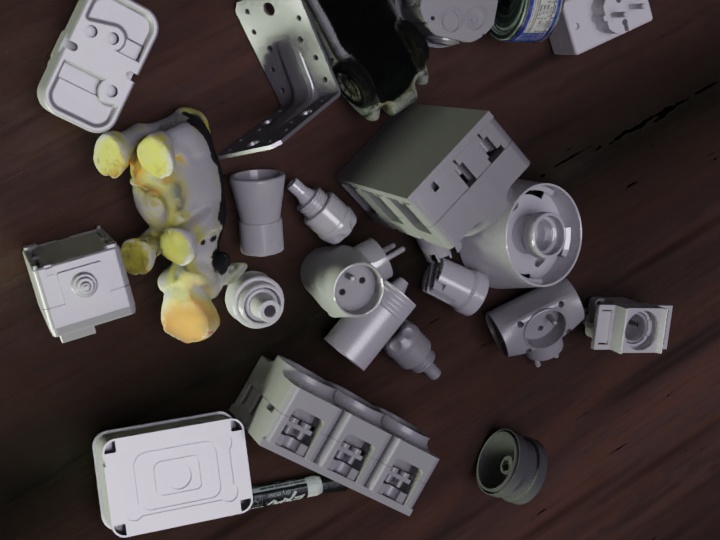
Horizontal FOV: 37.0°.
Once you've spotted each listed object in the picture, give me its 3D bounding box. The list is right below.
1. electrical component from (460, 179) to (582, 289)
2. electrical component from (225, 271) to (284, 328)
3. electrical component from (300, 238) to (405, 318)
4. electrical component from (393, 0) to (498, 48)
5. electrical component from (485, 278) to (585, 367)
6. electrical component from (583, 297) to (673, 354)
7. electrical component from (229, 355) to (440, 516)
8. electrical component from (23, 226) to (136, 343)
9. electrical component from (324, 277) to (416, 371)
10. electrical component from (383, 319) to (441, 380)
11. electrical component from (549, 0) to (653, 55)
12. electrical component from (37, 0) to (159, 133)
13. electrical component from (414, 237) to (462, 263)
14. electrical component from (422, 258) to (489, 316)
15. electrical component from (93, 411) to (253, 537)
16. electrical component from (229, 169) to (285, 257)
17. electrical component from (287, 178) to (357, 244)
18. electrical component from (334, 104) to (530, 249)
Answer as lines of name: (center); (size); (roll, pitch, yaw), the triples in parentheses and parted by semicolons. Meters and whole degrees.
electrical component: (0.144, -0.031, 0.945); (0.099, 0.064, 0.099); (-3, 95, -34)
electrical component: (-0.080, 0.026, 0.851); (0.043, 0.062, 0.043); (-5, 103, -22)
electrical component: (0.000, 0.000, 0.871); (0.079, 0.077, 0.044); (-30, 111, -15)
electrical component: (0.070, -0.220, 0.867); (0.080, 0.051, 0.080); (-5, 103, -22)
electrical component: (0.161, 0.055, 0.965); (0.077, 0.044, 0.079); (-26, 125, -5)
electrical component: (0.243, 0.049, 0.989); (0.081, 0.064, 0.042); (2, 101, -22)
electrical component: (-0.019, 0.131, 0.884); (0.150, 0.089, 0.061); (30, 89, -25)
electrical component: (-0.202, 0.012, 0.779); (0.062, 0.096, 0.061); (-17, 107, -18)
electrical component: (0.012, 0.040, 0.903); (0.043, 0.043, 0.081); (42, 84, -24)
electrical component: (0.048, 0.072, 0.930); (0.035, 0.035, 0.061); (-47, 116, -7)
electrical component: (0.211, -0.219, 0.912); (0.083, 0.076, 0.047); (-26, 110, -15)
electrical component: (-0.189, -0.150, 0.770); (0.054, 0.059, 0.095); (25, 91, -25)
electrical component: (0.063, -0.034, 0.911); (0.040, 0.040, 0.046); (-33, 117, -13)
electrical component: (0.082, 0.013, 0.929); (0.046, 0.040, 0.040); (25, 91, -20)
electrical component: (-0.148, 0.159, 0.847); (0.113, 0.057, 0.078); (-7, 91, -21)
electrical component: (-0.079, -0.043, 0.850); (0.044, 0.044, 0.065); (-9, 109, -20)
electrical component: (-0.034, -0.050, 0.870); (0.061, 0.035, 0.035); (42, 84, -21)
electrical component: (0.055, -0.074, 0.837); (0.089, 0.150, 0.061); (-47, 113, -7)
